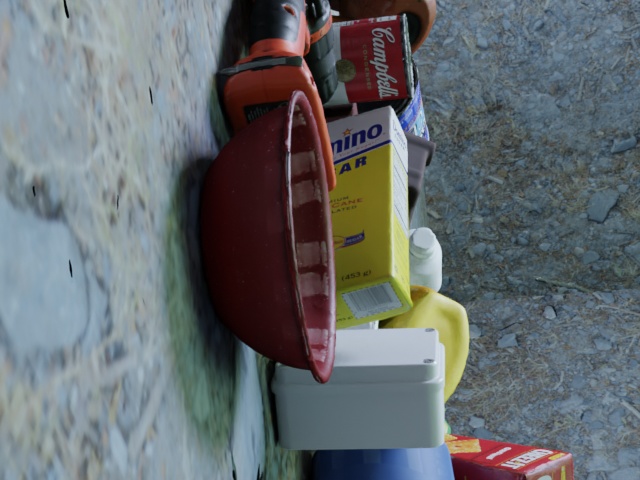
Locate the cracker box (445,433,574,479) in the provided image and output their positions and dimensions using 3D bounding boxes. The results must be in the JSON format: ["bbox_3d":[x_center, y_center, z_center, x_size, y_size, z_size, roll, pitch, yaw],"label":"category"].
[{"bbox_3d":[0.110,0.251,0.900,0.071,0.214,0.164,-9,96,-42],"label":"cracker box"}]

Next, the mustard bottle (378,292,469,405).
[{"bbox_3d":[0.050,0.114,0.866,0.192,0.058,0.096,-45,-157,60],"label":"mustard bottle"}]

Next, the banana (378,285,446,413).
[{"bbox_3d":[0.081,0.088,0.941,0.037,0.070,0.198,-53,152,-26],"label":"banana"}]

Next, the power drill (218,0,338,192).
[{"bbox_3d":[-0.021,-0.117,0.719,0.184,0.057,0.187,71,13,-47],"label":"power drill"}]

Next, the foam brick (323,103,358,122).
[{"bbox_3d":[0.005,-0.084,0.887,0.078,0.053,0.051,-74,157,-71],"label":"foam brick"}]

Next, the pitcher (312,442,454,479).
[{"bbox_3d":[0.060,0.270,0.781,0.149,0.145,0.243,98,-10,-60],"label":"pitcher"}]

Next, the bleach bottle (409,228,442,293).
[{"bbox_3d":[0.108,0.054,1.282,0.251,0.068,0.102,94,-10,-60],"label":"bleach bottle"}]

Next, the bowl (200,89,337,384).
[{"bbox_3d":[-0.028,0.000,0.589,0.162,0.055,0.162,-5,90,-82],"label":"bowl"}]

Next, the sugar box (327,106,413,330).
[{"bbox_3d":[0.015,-0.017,0.763,0.048,0.093,0.176,59,23,-43],"label":"sugar box"}]

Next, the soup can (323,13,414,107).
[{"bbox_3d":[0.022,-0.144,0.865,0.068,0.102,0.068,-5,90,-82],"label":"soup can"}]

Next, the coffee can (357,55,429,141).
[{"bbox_3d":[0.054,-0.128,1.077,0.140,0.103,0.103,64,23,-68],"label":"coffee can"}]
